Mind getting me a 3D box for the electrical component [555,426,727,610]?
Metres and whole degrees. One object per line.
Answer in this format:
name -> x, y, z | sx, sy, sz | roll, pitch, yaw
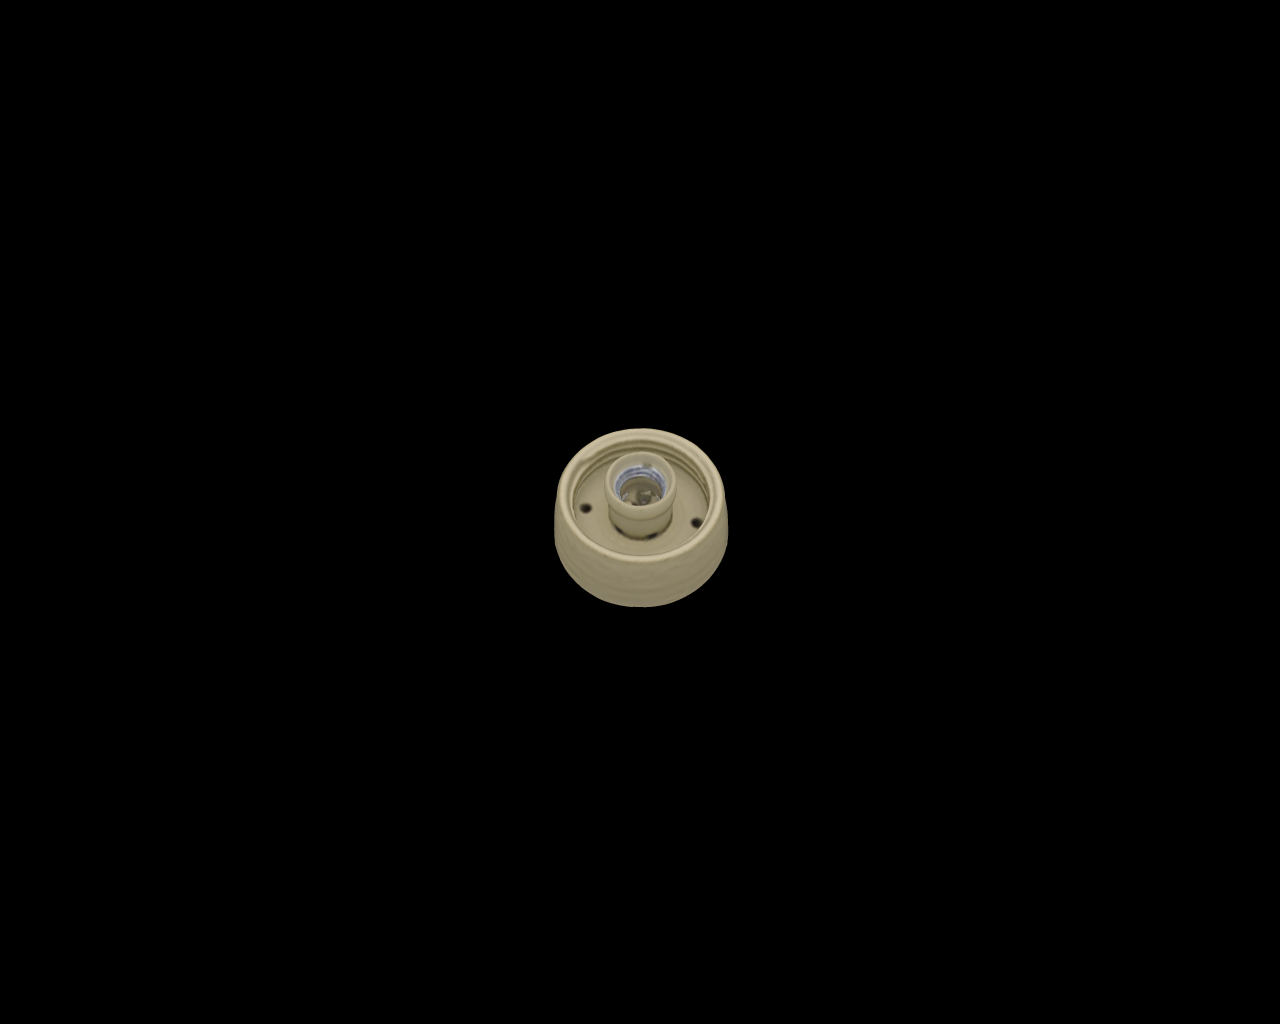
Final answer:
electrical component -> 0.001, -0.003, 0.650 | 0.108, 0.108, 0.060 | 0, -34, 0
